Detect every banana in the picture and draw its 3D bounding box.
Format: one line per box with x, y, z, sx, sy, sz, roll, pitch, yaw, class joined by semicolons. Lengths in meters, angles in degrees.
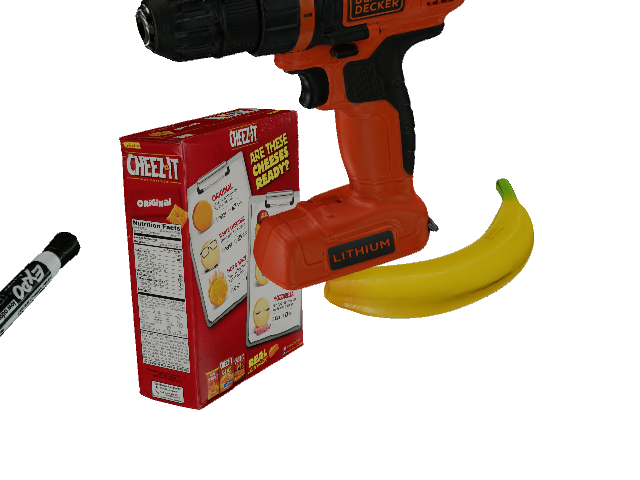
0.091;0.017;0.743;0.197;0.037;0.070;-27;50;-37;banana

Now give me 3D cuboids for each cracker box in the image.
-0.084;0.008;0.877;0.072;0.214;0.163;6;17;29;cracker box

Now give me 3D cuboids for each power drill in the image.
-0.003;-0.068;0.582;0.184;0.188;0.057;-15;35;-21;power drill

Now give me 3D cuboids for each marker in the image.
-0.183;0.029;0.659;0.020;0.020;0.121;0;31;20;marker
